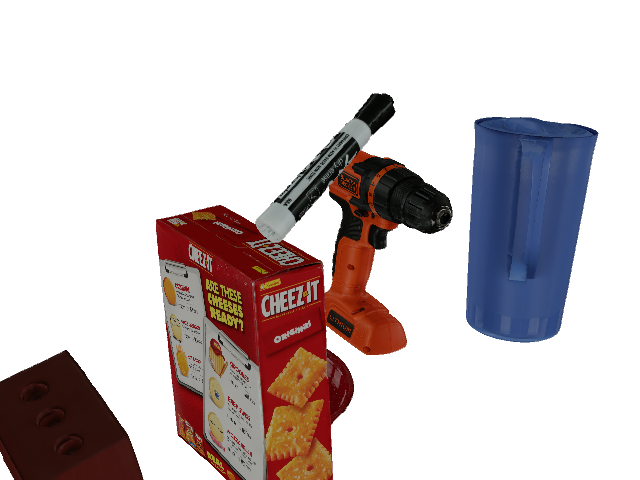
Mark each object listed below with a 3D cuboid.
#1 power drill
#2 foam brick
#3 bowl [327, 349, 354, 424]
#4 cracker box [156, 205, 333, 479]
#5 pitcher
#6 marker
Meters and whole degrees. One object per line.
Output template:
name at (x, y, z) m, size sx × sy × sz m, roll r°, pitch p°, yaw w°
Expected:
power drill at (0.056, 0.012, 1.038) m, size 0.057 × 0.188 × 0.185 m, roll -7°, pitch 24°, yaw -30°
foam brick at (-0.129, 0.105, 0.535) m, size 0.052 × 0.051 × 0.078 m, roll -26°, pitch 42°, yaw -23°
bowl at (-0.047, 0.166, 1.101) m, size 0.162 × 0.055 × 0.162 m, roll 2°, pitch 31°, yaw -1°
cracker box at (-0.061, 0.096, 0.879) m, size 0.072 × 0.214 × 0.164 m, roll -16°, pitch 26°, yaw -31°
pitcher at (0.225, -0.012, 1.185) m, size 0.149 × 0.243 × 0.145 m, roll -7°, pitch 18°, yaw -34°
marker at (0.006, -0.046, 0.636) m, size 0.121 × 0.020 × 0.020 m, roll -49°, pitch 25°, yaw -24°
